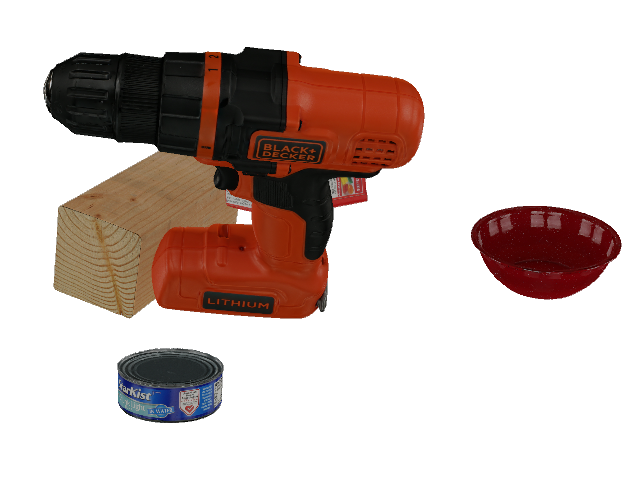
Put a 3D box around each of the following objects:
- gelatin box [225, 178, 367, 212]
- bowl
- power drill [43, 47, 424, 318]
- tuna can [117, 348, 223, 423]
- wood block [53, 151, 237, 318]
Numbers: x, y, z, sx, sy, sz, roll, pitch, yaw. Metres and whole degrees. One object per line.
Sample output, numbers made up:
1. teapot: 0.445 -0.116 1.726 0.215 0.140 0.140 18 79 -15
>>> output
1. gelatin box: -0.020 -0.040 0.770 0.073 0.030 0.089 -11 12 -28
2. bowl: 0.246 0.019 1.177 0.162 0.055 0.162 -1 27 0
3. power drill: -0.051 -0.027 0.576 0.184 0.057 0.188 6 -33 -7
4. tuna can: -0.122 0.117 0.868 0.086 0.034 0.086 3 13 -1
5. wood block: -0.166 -0.016 1.062 0.090 0.091 0.205 19 28 16
